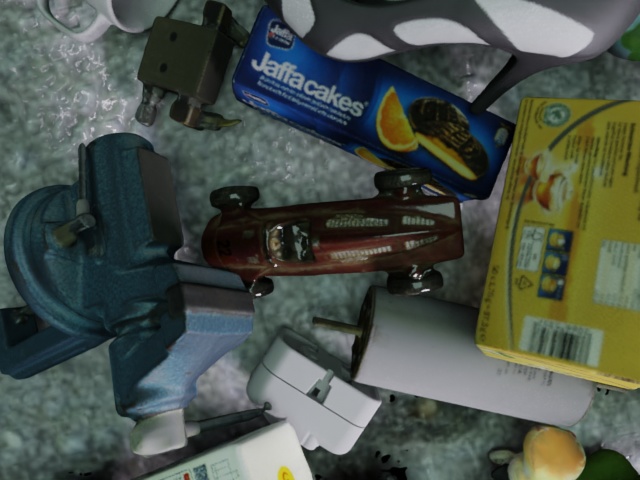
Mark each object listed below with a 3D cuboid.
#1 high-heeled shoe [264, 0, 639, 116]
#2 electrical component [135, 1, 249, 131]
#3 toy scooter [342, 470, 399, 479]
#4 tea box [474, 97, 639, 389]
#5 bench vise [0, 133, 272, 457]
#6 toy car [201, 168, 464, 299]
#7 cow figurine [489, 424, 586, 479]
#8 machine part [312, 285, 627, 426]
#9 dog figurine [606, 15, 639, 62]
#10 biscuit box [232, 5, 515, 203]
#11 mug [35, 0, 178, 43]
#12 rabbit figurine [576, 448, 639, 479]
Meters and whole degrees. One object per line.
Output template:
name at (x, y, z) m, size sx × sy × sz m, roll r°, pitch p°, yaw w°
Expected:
high-heeled shoe at (0.057, -0.171, 0.313) m, size 0.249 × 0.145 × 0.086 m, roll 32°, pitch 52°, yaw -3°
electrical component at (-0.095, -0.131, 0.417) m, size 0.078 × 0.045 × 0.102 m, roll 15°, pitch 92°, yaw 24°
toy scooter at (0.009, 0.233, 0.429) m, size 0.184 × 0.075 × 0.135 m, roll -17°, pitch 93°, yaw 6°
tea box at (0.165, -0.001, 0.345) m, size 0.098 × 0.068 × 0.169 m, roll 11°, pitch 77°, yaw 25°
bench vise at (-0.163, 0.051, 0.385) m, size 0.241 × 0.129 × 0.223 m, roll -25°, pitch 80°, yaw 24°
toy car at (-0.001, -0.001, 0.389) m, size 0.202 × 0.053 × 0.089 m, roll -3°, pitch 95°, yaw 26°
cow figurine at (0.156, 0.227, 0.425) m, size 0.068 × 0.098 × 0.167 m, roll 25°, pitch 77°, yaw 7°
machine part at (0.113, 0.089, 0.413) m, size 0.243 × 0.079 × 0.079 m, roll 13°, pitch 94°, yaw 0°
dog figurine at (0.191, -0.206, 0.380) m, size 0.219 × 0.191 × 0.108 m, roll 32°, pitch 133°, yaw 21°
biscuit box at (0.037, -0.094, 0.396) m, size 0.203 × 0.059 × 0.062 m, roll 23°, pitch 88°, yaw -8°
mug at (-0.170, -0.207, 0.397) m, size 0.107 × 0.081 × 0.109 m, roll 38°, pitch 99°, yaw 9°
rabbit figurine at (0.303, 0.211, 0.400) m, size 0.170 × 0.159 × 0.121 m, roll -15°, pitch 84°, yaw -14°
